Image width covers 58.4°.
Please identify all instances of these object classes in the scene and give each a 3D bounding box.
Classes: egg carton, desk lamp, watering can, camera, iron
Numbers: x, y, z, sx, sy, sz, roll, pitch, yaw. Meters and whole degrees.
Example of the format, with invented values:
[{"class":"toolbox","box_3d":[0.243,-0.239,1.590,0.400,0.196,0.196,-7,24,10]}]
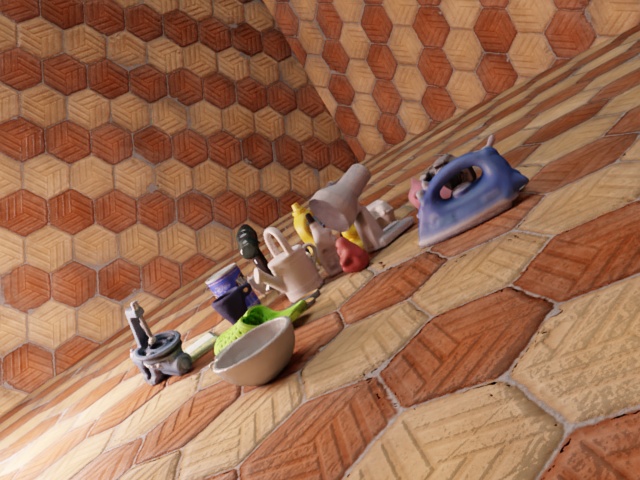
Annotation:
[{"class":"egg carton","box_3d":[0.161,-0.067,1.683,0.107,0.069,0.150,-32,9,-2]},{"class":"desk lamp","box_3d":[0.101,-0.074,1.461,0.204,0.213,0.117,-37,10,-27]},{"class":"watering can","box_3d":[-0.086,0.057,1.445,0.100,0.194,0.173,-23,13,43]},{"class":"camera","box_3d":[0.329,-0.165,1.547,0.143,0.101,0.137,-25,11,36]},{"class":"iron","box_3d":[0.291,-0.101,1.197,0.258,0.141,0.119,-30,9,13]}]

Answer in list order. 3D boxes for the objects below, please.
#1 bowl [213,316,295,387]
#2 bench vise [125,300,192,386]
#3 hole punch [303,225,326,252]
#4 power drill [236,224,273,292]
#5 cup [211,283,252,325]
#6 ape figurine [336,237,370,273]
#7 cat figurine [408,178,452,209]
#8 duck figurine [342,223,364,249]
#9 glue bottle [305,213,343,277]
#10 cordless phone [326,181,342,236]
[{"class":"bowl","box_3d":[-0.106,0.215,1.042,0.167,0.075,0.167,-31,9,6]},{"class":"bench vise","box_3d":[-0.444,0.264,1.446,0.207,0.220,0.122,-27,10,26]},{"class":"hole punch","box_3d":[-0.012,-0.001,1.838,0.101,0.091,0.108,-34,9,-14]},{"class":"power drill","box_3d":[-0.194,0.052,1.788,0.075,0.208,0.229,-32,9,0]},{"class":"cup","box_3d":[-0.221,0.180,1.553,0.118,0.095,0.091,-34,9,-10]},{"class":"ape figurine","box_3d":[0.071,0.032,1.377,0.078,0.092,0.076,-38,11,-35]},{"class":"cat figurine","box_3d":[0.268,-0.109,1.393,0.128,0.118,0.067,-37,10,-28]},{"class":"duck figurine","box_3d":[0.087,-0.005,1.544,0.105,0.086,0.077,-38,11,-33]},{"class":"glue bottle","box_3d":[0.013,0.005,1.456,0.078,0.173,0.037,-31,9,9]},{"class":"cordless phone","box_3d":[0.072,-0.107,1.830,0.094,0.185,0.147,-35,10,-20]}]
